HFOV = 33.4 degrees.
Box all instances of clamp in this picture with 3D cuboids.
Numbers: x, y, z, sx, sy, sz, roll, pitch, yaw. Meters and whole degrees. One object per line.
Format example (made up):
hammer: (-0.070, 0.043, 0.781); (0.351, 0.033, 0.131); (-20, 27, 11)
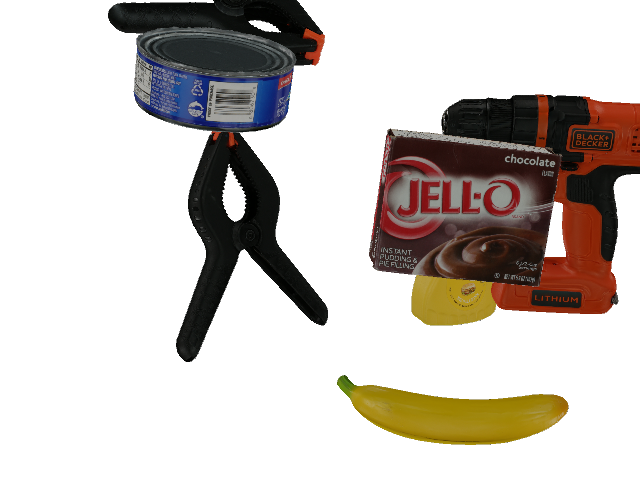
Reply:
clamp: (-0.066, 0.000, 0.993); (0.164, 0.210, 0.036); (-4, 0, -38)
clamp: (-0.076, -0.197, 0.875); (0.171, 0.120, 0.039); (18, -26, -5)

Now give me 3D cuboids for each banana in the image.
banana: (0.112, 0.140, 0.882); (0.198, 0.037, 0.069); (8, 35, -1)

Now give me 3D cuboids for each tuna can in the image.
tuna can: (-0.057, -0.088, 0.577); (0.086, 0.034, 0.086); (7, 24, -3)

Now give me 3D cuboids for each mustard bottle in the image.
mustard bottle: (0.150, -0.006, 1.152); (0.096, 0.192, 0.058); (-6, 21, -22)

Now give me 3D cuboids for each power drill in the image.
power drill: (0.189, -0.031, 0.894); (0.184, 0.188, 0.057); (4, 29, 5)

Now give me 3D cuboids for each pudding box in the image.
pudding box: (0.094, -0.022, 0.700); (0.113, 0.090, 0.039); (5, 16, -4)
